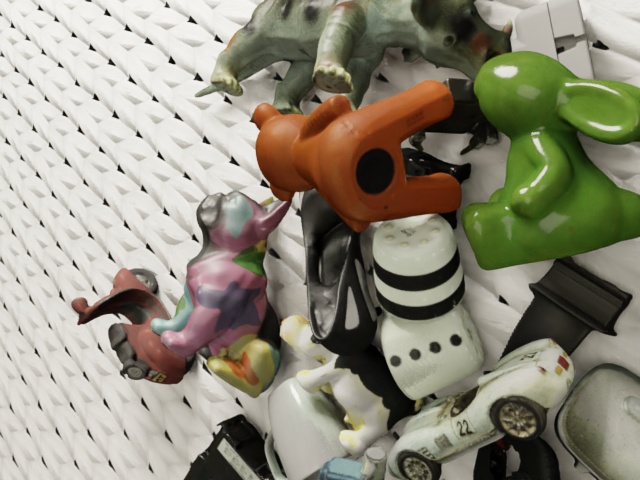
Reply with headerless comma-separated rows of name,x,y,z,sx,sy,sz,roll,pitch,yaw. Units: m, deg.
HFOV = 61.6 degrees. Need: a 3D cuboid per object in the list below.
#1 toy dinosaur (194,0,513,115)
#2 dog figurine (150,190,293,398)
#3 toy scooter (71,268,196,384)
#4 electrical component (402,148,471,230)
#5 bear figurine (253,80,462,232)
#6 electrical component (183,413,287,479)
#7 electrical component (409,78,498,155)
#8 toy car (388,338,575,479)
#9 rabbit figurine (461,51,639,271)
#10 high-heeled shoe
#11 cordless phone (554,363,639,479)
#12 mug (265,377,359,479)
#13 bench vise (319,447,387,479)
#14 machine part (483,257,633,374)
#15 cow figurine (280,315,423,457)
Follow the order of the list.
toy dinosaur,0.001,-0.230,0.592,0.405,0.131,0.192,19,78,39
dog figurine,-0.087,0.049,0.635,0.219,0.191,0.108,-57,19,-9
toy scooter,-0.252,0.116,0.714,0.075,0.135,0.184,-41,70,22
electrical component,0.089,-0.057,0.554,0.119,0.048,0.074,23,117,27
bear figurine,0.020,-0.079,0.504,0.196,0.132,0.120,31,136,63
electrical component,-0.104,0.303,0.661,0.115,0.058,0.134,40,108,28
electrical component,0.132,-0.115,0.515,0.078,0.102,0.045,150,118,-63
toy car,0.134,0.156,0.475,0.056,0.073,0.201,51,127,10
rabbit figurine,0.182,-0.073,0.432,0.159,0.121,0.170,-13,95,46
high-heeled shoe,-0.001,-0.002,0.560,0.086,0.145,0.249,-31,75,26
cordless phone,0.238,0.168,0.382,0.147,0.184,0.088,42,105,25
mug,-0.021,0.217,0.607,0.109,0.080,0.107,-44,56,28
bench vise,0.017,0.293,0.500,0.224,0.129,0.240,9,108,17
machine part,0.211,0.086,0.490,0.084,0.039,0.138,38,106,21
cow figurine,0.029,0.134,0.580,0.098,0.068,0.167,-44,71,16
